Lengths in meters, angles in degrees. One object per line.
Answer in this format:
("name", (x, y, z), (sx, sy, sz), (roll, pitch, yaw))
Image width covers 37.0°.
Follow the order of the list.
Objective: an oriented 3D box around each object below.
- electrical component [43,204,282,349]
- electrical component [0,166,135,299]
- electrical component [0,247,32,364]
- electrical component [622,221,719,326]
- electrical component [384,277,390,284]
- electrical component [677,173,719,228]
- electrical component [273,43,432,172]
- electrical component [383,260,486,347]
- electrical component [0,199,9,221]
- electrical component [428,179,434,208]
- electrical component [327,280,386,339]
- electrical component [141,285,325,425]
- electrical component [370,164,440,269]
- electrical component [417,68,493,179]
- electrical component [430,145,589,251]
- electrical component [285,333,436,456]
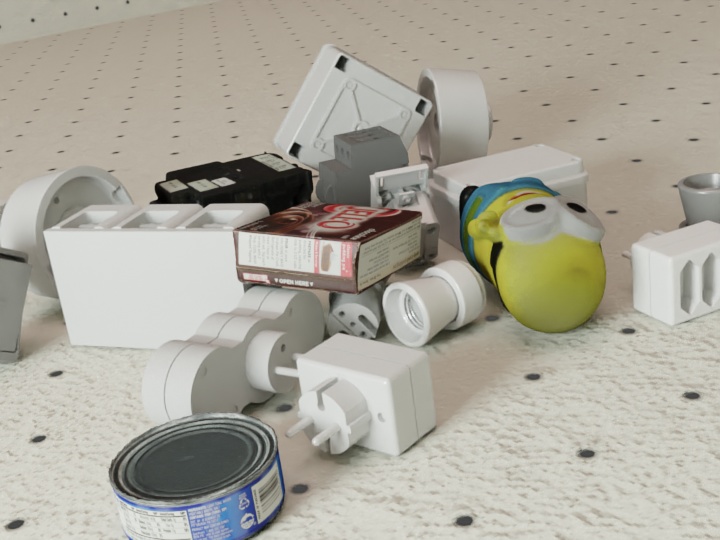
("electrical component", (-0.134, 0.003, 0.760), (0.150, 0.089, 0.061), (1, 23, 22))
("electrical component", (-0.236, -0.027, 0.859), (0.060, 0.108, 0.108), (-1, 21, 34))
("electrical component", (-0.271, 0.029, 0.746), (0.061, 0.096, 0.062), (1, -7, 23))
("electrical component", (0.207, -0.004, 0.716), (0.066, 0.047, 0.077), (-16, 22, -21))
("electrical component", (0.000, 0.000, 0.786), (0.043, 0.043, 0.062), (-1, 23, 17))
("electrical component", (0.253, -0.038, 0.777), (0.045, 0.055, 0.045), (-7, 21, 3))
("electrical component", (-0.007, -0.138, 1.005), (0.109, 0.108, 0.056), (25, 11, -25))
("electrical component", (0.050, 0.021, 0.710), (0.055, 0.045, 0.045), (-22, 25, -35))
("electrical component", (-0.384, -0.018, 0.944), (0.150, 0.061, 0.089), (1, 22, 21))
("electrical component", (0.073, -0.062, 0.930), (0.040, 0.040, 0.046), (-16, 16, -20))
("electrical component", (-0.003, 0.026, 0.724), (0.040, 0.040, 0.046), (-5, 26, 8))
("electrical component", (-0.059, 0.054, 0.651), (0.074, 0.052, 0.138), (6, 24, 31))
("electrical component", (0.035, -0.040, 0.839), (0.042, 0.081, 0.063), (-12, 50, -9))
("electrical component", (0.095, -0.143, 1.047), (0.060, 0.108, 0.108), (-4, 20, -9))
("electrical component", (0.122, -0.059, 0.878), (0.113, 0.057, 0.078), (-14, 22, -17))
("electrical component", (-0.008, 0.075, 0.586), (0.066, 0.047, 0.077), (9, 26, 38))
